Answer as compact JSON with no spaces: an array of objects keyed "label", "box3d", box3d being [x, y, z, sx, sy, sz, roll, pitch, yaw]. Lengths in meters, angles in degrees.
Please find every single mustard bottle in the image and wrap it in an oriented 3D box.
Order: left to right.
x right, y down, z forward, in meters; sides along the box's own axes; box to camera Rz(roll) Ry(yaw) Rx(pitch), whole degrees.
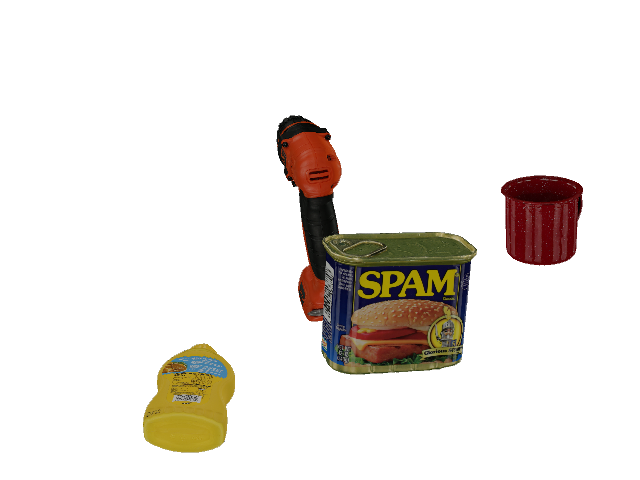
[{"label":"mustard bottle","box3d":[-0.155,0.182,1.311,0.096,0.058,0.191,2,25,1]}]

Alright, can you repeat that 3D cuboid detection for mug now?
[{"label":"mug","box3d":[0.267,-0.026,1.252,0.117,0.081,0.093,-23,29,-37]}]

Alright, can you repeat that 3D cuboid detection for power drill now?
[{"label":"power drill","box3d":[-0.007,-0.026,1.078,0.057,0.187,0.184,-11,20,-4]}]

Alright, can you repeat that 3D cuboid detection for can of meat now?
[{"label":"can of meat","box3d":[0.051,0.042,0.732,0.102,0.084,0.057,-1,17,-14]}]
